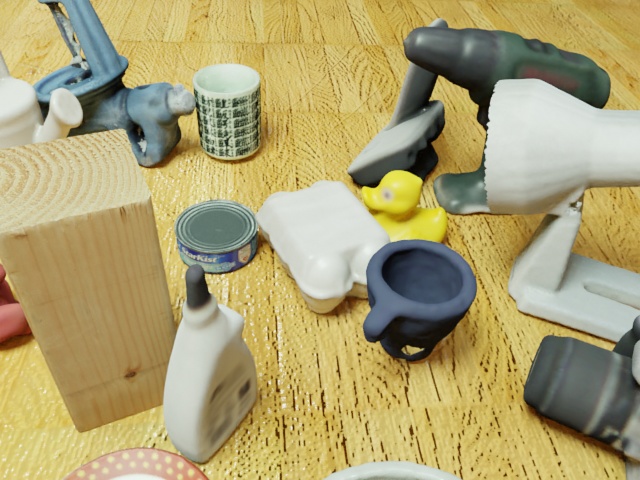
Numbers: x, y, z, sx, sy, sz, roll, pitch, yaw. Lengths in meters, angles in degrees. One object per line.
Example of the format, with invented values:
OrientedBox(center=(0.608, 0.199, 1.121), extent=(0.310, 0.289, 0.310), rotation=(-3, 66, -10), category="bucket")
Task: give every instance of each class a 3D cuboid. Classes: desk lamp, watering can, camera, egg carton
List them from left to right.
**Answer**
OrientedBox(center=(-0.343, -0.136, 0.609), extent=(0.173, 0.194, 0.100), rotation=(-9, 43, -14), category="watering can")
OrientedBox(center=(0.005, 0.002, 0.577), extent=(0.107, 0.069, 0.150), rotation=(-17, 45, -23), category="egg carton")
OrientedBox(center=(0.238, -0.032, 0.527), extent=(0.202, 0.214, 0.118), rotation=(18, 43, 15), category="desk lamp")
OrientedBox(center=(0.242, 0.109, 0.452), extent=(0.136, 0.101, 0.143), rotation=(21, 44, 18), category="camera")

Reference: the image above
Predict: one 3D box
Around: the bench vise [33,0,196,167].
OrientedBox(center=(-0.250, -0.207, 0.679), extent=(0.207, 0.220, 0.121), rotation=(0, 41, -5), category="bench vise")

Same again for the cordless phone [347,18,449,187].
OrientedBox(center=(0.101, -0.159, 0.681), extent=(0.094, 0.185, 0.148), rotation=(19, 43, 16), category="cordless phone")

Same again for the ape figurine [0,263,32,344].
OrientedBox(center=(-0.286, 0.043, 0.487), extent=(0.076, 0.092, 0.077), rotation=(-13, 44, -19), category="ape figurine")

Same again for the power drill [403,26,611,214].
OrientedBox(center=(0.192, -0.131, 0.639), extent=(0.230, 0.208, 0.075), rotation=(-2, 41, -7), category="power drill")

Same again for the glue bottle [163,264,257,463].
OrientedBox(center=(-0.078, 0.081, 0.400), extent=(0.037, 0.173, 0.078), rotation=(25, 45, 22), category="glue bottle")

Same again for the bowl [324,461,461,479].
OrientedBox(center=(0.046, 0.221, 0.327), extent=(0.167, 0.075, 0.167), rotation=(3, 41, -2), category="bowl")

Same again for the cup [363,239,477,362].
OrientedBox(center=(0.073, 0.067, 0.489), extent=(0.091, 0.095, 0.118), rotation=(30, 47, 27), category="cup")

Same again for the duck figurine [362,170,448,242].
OrientedBox(center=(0.088, -0.034, 0.612), extent=(0.104, 0.086, 0.077), rotation=(2, 41, -3), category="duck figurine")
